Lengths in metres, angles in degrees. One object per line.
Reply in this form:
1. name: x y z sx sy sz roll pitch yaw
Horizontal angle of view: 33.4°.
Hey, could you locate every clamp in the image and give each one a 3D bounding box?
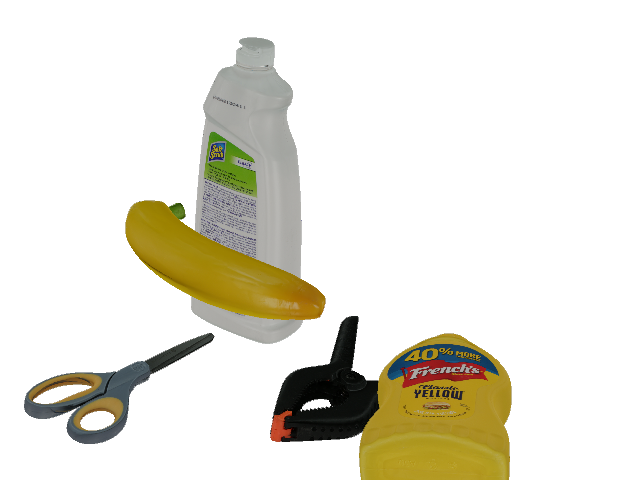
1. clamp: 0.037 0.148 1.038 0.165 0.036 0.209 25 31 28

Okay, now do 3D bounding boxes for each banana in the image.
1. banana: -0.076 0.007 0.685 0.069 0.037 0.198 -15 29 -30

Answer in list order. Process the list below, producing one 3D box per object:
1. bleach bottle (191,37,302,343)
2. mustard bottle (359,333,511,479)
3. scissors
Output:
1. bleach bottle: -0.056 -0.043 0.903 0.103 0.251 0.068 19 28 25
2. mustard bottle: 0.087 0.115 0.760 0.096 0.058 0.191 -1 19 11
3. scissors: -0.159 0.129 0.944 0.201 0.016 0.096 -12 36 -34
